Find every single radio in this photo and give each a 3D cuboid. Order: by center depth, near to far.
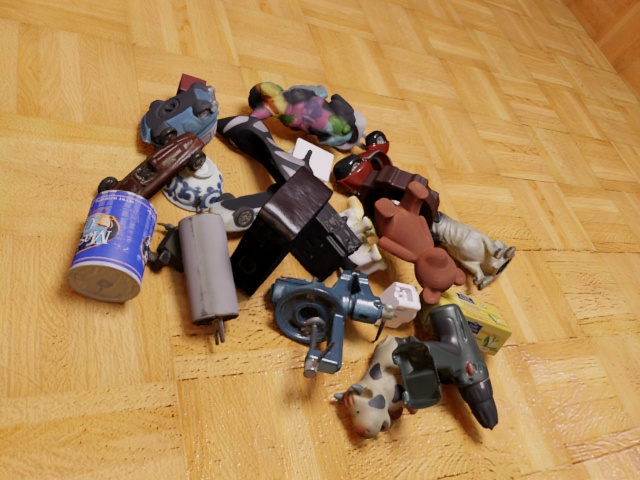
[{"bbox_3d":[-0.076,-0.007,0.892,0.073,0.229,0.131,39,50,1],"label":"radio"}]

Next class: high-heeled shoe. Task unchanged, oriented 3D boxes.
[{"bbox_3d":[-0.124,-0.163,1.061,0.249,0.086,0.145,17,46,9],"label":"high-heeled shoe"}]

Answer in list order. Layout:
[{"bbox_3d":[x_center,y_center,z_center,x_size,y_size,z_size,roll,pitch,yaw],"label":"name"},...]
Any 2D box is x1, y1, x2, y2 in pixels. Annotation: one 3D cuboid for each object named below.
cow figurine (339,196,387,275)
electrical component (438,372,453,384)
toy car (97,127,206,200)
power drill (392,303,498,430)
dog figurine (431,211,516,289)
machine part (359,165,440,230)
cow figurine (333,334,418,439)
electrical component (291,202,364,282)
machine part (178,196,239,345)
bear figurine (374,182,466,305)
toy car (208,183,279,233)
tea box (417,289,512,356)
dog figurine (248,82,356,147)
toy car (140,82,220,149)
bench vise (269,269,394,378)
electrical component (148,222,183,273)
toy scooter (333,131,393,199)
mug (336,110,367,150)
[{"bbox_3d":[0.065,-0.005,1.081,0.068,0.098,0.167,48,21,-56],"label":"cow figurine"},{"bbox_3d":[0.243,0.233,1.028,0.119,0.047,0.075,25,47,-15],"label":"electrical component"},{"bbox_3d":[-0.285,-0.116,0.920,0.089,0.053,0.202,41,74,14],"label":"toy car"},{"bbox_3d":[0.221,0.226,0.910,0.207,0.086,0.232,-2,72,-43],"label":"power drill"},{"bbox_3d":[0.336,0.006,1.233,0.191,0.121,0.172,45,10,29],"label":"dog figurine"},{"bbox_3d":[0.164,-0.077,1.119,0.179,0.179,0.056,34,60,-5],"label":"machine part"},{"bbox_3d":[0.105,0.245,0.910,0.127,0.085,0.195,38,48,-9],"label":"cow figurine"},{"bbox_3d":[-0.002,-0.003,1.010,0.134,0.115,0.058,48,42,9],"label":"electrical component"},{"bbox_3d":[-0.180,0.047,0.863,0.079,0.079,0.243,-3,72,-33],"label":"machine part"},{"bbox_3d":[0.188,0.010,0.999,0.120,0.131,0.196,-26,61,-22],"label":"bear figurine"},{"bbox_3d":[-0.116,-0.061,1.017,0.202,0.056,0.074,-16,39,-40],"label":"toy car"},{"bbox_3d":[0.283,0.156,1.074,0.169,0.068,0.098,20,23,-17],"label":"tea box"},{"bbox_3d":[-0.049,-0.276,1.154,0.192,0.108,0.219,41,30,28],"label":"dog figurine"},{"bbox_3d":[-0.254,-0.220,1.024,0.162,0.102,0.109,-26,51,5],"label":"toy car"},{"bbox_3d":[0.017,0.141,0.896,0.224,0.128,0.241,20,31,-7],"label":"bench vise"},{"bbox_3d":[-0.245,0.011,0.904,0.078,0.045,0.102,46,41,-34],"label":"electrical component"},{"bbox_3d":[0.115,-0.152,1.220,0.184,0.075,0.135,-45,115,-30],"label":"toy scooter"},{"bbox_3d":[0.080,-0.265,1.284,0.109,0.080,0.107,34,37,-1],"label":"mug"}]
